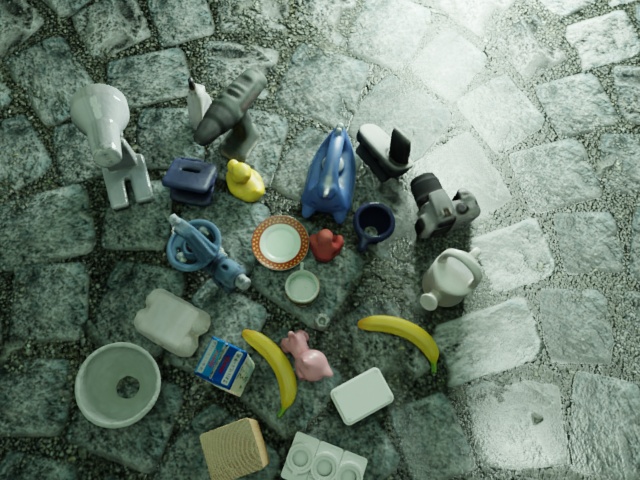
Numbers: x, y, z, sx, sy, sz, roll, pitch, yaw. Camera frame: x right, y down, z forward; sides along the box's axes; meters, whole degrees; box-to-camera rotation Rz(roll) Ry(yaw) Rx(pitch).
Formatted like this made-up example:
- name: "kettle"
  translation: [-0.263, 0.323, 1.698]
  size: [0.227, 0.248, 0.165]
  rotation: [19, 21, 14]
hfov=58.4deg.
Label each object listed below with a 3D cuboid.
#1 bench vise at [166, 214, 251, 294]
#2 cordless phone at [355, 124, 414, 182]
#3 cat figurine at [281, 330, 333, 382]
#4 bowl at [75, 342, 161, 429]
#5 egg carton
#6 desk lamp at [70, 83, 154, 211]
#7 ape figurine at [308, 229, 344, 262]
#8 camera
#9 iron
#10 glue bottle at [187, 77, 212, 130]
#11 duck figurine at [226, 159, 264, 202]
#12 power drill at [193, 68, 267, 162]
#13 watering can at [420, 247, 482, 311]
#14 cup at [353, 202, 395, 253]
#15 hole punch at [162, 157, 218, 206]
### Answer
- name: "bench vise"
  translation: [-0.229, 0.017, 1.178]
  size: [0.207, 0.220, 0.121]
  rotation: [18, 72, 4]
- name: "cordless phone"
  translation: [0.151, -0.225, 1.289]
  size: [0.094, 0.185, 0.147]
  rotation: [-41, 77, -13]
- name: "cat figurine"
  translation: [-0.029, 0.239, 1.166]
  size: [0.067, 0.118, 0.127]
  rotation: [-32, 76, -11]
- name: "bowl"
  translation: [-0.399, 0.295, 1.157]
  size: [0.167, 0.075, 0.167]
  rotation: [1, 72, -2]
- name: "egg carton"
  translation: [-0.310, 0.174, 1.203]
  size: [0.150, 0.069, 0.107]
  rotation: [27, 73, 7]
- name: "desk lamp"
  translation: [-0.449, -0.202, 1.245]
  size: [0.118, 0.213, 0.203]
  rotation: [-18, 73, -7]
- name: "ape figurine"
  translation: [0.012, 0.004, 1.258]
  size: [0.077, 0.092, 0.076]
  rotation: [22, 72, 5]
- name: "camera"
  translation: [0.272, -0.091, 1.293]
  size: [0.143, 0.101, 0.137]
  rotation: [-19, 73, -8]
- name: "iron"
  translation: [0.029, -0.175, 1.291]
  size: [0.118, 0.141, 0.258]
  rotation: [10, 72, 2]
- name: "glue bottle"
  translation: [-0.280, -0.320, 1.311]
  size: [0.037, 0.173, 0.078]
  rotation: [12, 72, 3]
- name: "duck figurine"
  translation: [-0.173, -0.140, 1.302]
  size: [0.077, 0.086, 0.104]
  rotation: [-42, 78, -14]
- name: "power drill"
  translation: [-0.193, -0.261, 1.276]
  size: [0.075, 0.208, 0.230]
  rotation: [28, 73, 7]
- name: "watering can"
  translation: [0.277, 0.078, 1.189]
  size: [0.101, 0.194, 0.173]
  rotation: [22, 73, 6]
- name: "cup"
  translation: [0.110, -0.015, 1.266]
  size: [0.091, 0.095, 0.118]
  rotation: [24, 73, 6]
- name: "hole punch"
  translation: [-0.294, -0.142, 1.295]
  size: [0.108, 0.091, 0.101]
  rotation: [10, 72, 2]
